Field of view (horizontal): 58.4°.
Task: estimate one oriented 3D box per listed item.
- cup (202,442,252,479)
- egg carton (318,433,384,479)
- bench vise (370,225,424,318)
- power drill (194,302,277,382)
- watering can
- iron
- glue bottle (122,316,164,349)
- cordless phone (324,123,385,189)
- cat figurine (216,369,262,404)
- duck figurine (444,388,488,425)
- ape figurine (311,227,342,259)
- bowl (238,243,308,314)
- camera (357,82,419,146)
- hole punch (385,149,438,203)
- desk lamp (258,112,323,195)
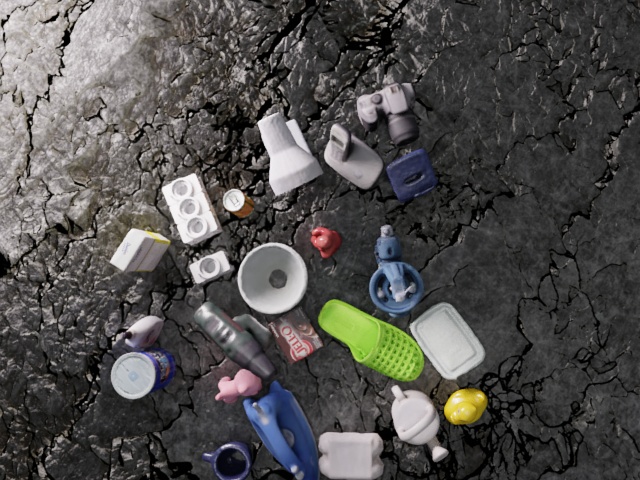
[{"bbox_3d":[-0.207,0.506,1.329,0.117,0.095,0.092,10,86,6],"label":"cup"},{"bbox_3d":[0.071,0.498,1.319,0.150,0.069,0.107,-1,85,5],"label":"egg carton"},{"bbox_3d":[0.154,0.074,1.275,0.121,0.220,0.207,-27,83,2],"label":"bench vise"},{"bbox_3d":[-0.173,0.226,1.295,0.229,0.208,0.075,37,89,7],"label":"power drill"},{"bbox_3d":[0.217,0.399,1.253,0.172,0.194,0.101,33,88,7],"label":"watering can"},{"bbox_3d":[-0.078,0.459,1.299,0.118,0.141,0.258,-33,83,1],"label":"iron"},{"bbox_3d":[-0.421,0.219,1.334,0.037,0.173,0.078,24,87,7],"label":"glue bottle"},{"bbox_3d":[0.079,-0.199,1.324,0.147,0.185,0.094,35,89,7],"label":"cordless phone"},{"bbox_3d":[-0.184,0.339,1.331,0.128,0.118,0.067,-27,83,2],"label":"cat figurine"},{"bbox_3d":[0.335,0.384,1.299,0.104,0.086,0.077,-32,83,1],"label":"duck figurine"},{"bbox_3d":[0.012,0.005,1.358,0.076,0.092,0.078,-5,84,5],"label":"ape figurine"},{"bbox_3d":[-0.107,0.094,1.369,0.167,0.075,0.167,0,85,5],"label":"bowl"},{"bbox_3d":[0.173,-0.295,1.367,0.143,0.101,0.137,-19,83,3],"label":"camera"},{"bbox_3d":[0.219,-0.151,1.355,0.108,0.091,0.101,-26,83,2],"label":"hole punch"},{"bbox_3d":[-0.077,-0.197,1.323,0.118,0.213,0.203,-25,83,2],"label":"desk lamp"}]
